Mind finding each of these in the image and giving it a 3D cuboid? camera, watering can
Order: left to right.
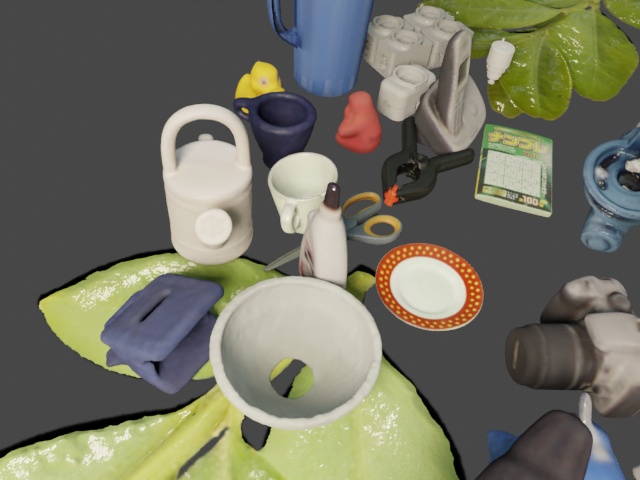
[{"bbox_3d":[-0.122,-0.064,0.647,0.101,0.194,0.172,-23,55,-25],"label":"watering can"},{"bbox_3d":[0.272,0.105,0.610,0.137,0.101,0.143,2,48,-5],"label":"camera"}]

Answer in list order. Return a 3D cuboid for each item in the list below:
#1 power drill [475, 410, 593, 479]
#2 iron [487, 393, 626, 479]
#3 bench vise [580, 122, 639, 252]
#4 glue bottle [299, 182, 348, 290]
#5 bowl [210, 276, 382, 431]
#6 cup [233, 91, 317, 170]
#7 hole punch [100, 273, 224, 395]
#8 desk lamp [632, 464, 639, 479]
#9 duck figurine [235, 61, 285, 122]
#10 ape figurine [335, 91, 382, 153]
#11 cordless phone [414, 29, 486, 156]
[{"bbox_3d":[0.093,0.239,0.395,0.075,0.208,0.230,34,53,22],"label":"power drill"},{"bbox_3d":[0.217,0.255,0.442,0.118,0.141,0.258,0,49,-7],"label":"iron"},{"bbox_3d":[0.408,-0.117,0.745,0.121,0.220,0.207,12,48,4],"label":"bench vise"},{"bbox_3d":[0.006,0.002,0.619,0.037,0.173,0.078,-14,51,-18],"label":"glue bottle"},{"bbox_3d":[-0.025,0.121,0.575,0.167,0.075,0.167,4,48,-4],"label":"bowl"},{"bbox_3d":[-0.066,-0.147,0.795,0.117,0.095,0.092,18,49,9],"label":"cup"},{"bbox_3d":[-0.160,0.084,0.580,0.101,0.091,0.109,26,51,16],"label":"hole punch"},{"bbox_3d":[0.371,0.171,0.488,0.118,0.213,0.203,-3,49,-10],"label":"desk lamp"},{"bbox_3d":[-0.087,-0.231,0.873,0.078,0.086,0.104,-27,57,-27],"label":"duck figurine"},{"bbox_3d":[0.057,-0.178,0.840,0.078,0.092,0.076,-31,59,-30],"label":"ape figurine"},{"bbox_3d":[0.207,-0.230,0.842,0.094,0.185,0.148,25,50,15],"label":"cordless phone"}]
